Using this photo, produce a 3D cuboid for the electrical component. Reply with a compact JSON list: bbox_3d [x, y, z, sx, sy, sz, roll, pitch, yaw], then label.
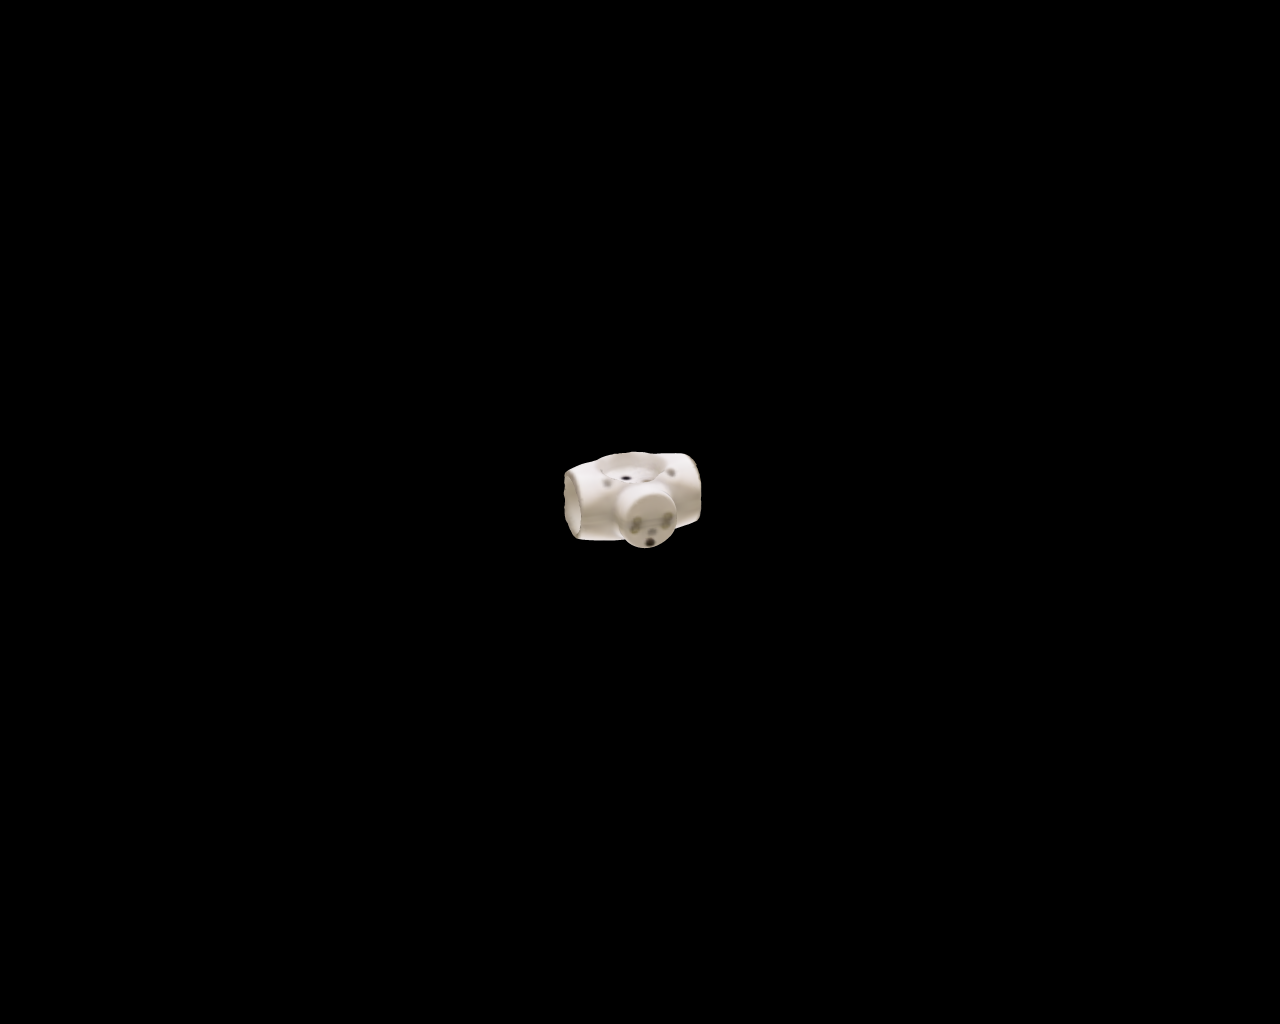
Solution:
[{"bbox_3d":[0.001,-0.003,0.650,0.077,0.044,0.079,-8,28,-16],"label":"electrical component"}]
